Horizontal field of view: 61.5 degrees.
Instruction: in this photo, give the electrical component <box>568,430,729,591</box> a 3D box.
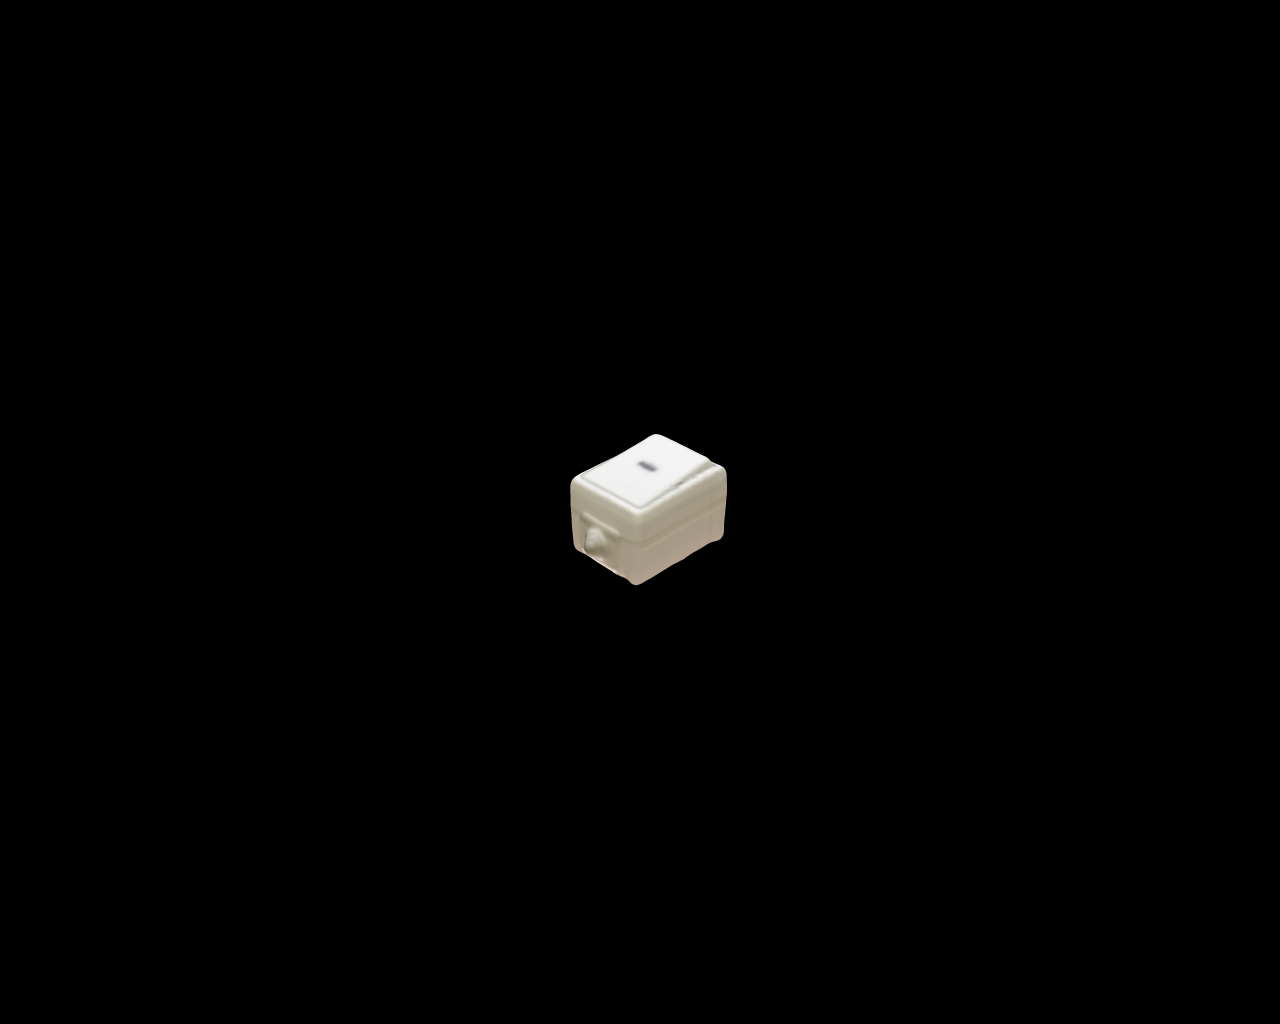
[{"bbox_3d":[0.001,-0.003,0.650,0.096,0.061,0.062,-27,42,-36],"label":"electrical component"}]
